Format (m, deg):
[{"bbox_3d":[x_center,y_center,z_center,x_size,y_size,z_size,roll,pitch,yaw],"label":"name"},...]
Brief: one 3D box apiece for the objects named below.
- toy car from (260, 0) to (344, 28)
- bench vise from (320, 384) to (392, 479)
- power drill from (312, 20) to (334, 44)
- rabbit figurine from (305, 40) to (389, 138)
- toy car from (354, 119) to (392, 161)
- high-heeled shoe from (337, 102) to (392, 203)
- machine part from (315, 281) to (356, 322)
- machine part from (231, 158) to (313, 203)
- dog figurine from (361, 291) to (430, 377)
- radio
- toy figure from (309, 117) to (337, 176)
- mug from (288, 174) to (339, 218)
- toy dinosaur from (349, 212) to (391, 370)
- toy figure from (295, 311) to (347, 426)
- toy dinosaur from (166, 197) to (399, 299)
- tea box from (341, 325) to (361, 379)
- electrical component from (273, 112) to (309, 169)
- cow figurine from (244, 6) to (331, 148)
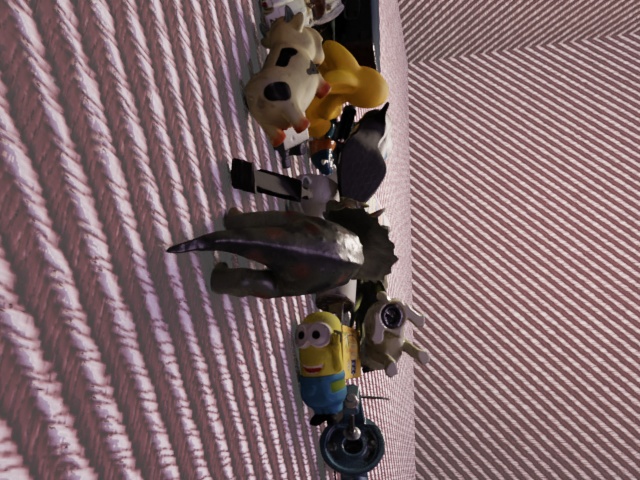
[{"bbox_3d":[-0.026,-0.374,0.862,0.202,0.056,0.073,-46,136,-40],"label":"toy car"},{"bbox_3d":[0.063,0.346,1.013,0.224,0.129,0.240,-73,163,-48],"label":"bench vise"},{"bbox_3d":[0.007,-0.422,1.043,0.207,0.086,0.231,-85,161,-44],"label":"power drill"},{"bbox_3d":[0.028,-0.262,0.908,0.162,0.173,0.122,60,34,-68],"label":"rabbit figurine"},{"bbox_3d":[0.119,-0.231,1.285,0.162,0.103,0.109,43,-24,53],"label":"toy car"},{"bbox_3d":[0.072,-0.136,0.953,0.145,0.086,0.248,122,-7,-72],"label":"high-heeled shoe"},{"bbox_3d":[0.035,0.053,1.054,0.079,0.079,0.243,67,24,-53],"label":"machine part"},{"bbox_3d":[-0.069,-0.075,0.709,0.139,0.084,0.039,7,106,-66],"label":"machine part"},{"bbox_3d":[0.119,0.191,1.101,0.190,0.121,0.172,162,-76,-68],"label":"dog figurine"},{"bbox_3d":[0.071,-0.418,1.000,0.131,0.073,0.229,41,47,-73],"label":"radio"},{"bbox_3d":[0.006,-0.198,1.029,0.064,0.058,0.154,7,83,-39],"label":"toy figure"},{"bbox_3d":[-0.016,-0.049,0.877,0.109,0.081,0.107,59,38,-60],"label":"mug"},{"bbox_3d":[0.105,0.122,1.235,0.470,0.105,0.199,85,10,-46],"label":"toy dinosaur"},{"bbox_3d":[0.003,0.210,0.893,0.089,0.082,0.180,-29,111,-86],"label":"toy figure"},{"bbox_3d":[-0.009,0.014,0.667,0.405,0.192,0.131,-22,106,-76],"label":"toy dinosaur"},{"bbox_3d":[0.031,0.214,1.018,0.169,0.068,0.098,39,48,-72],"label":"tea box"},{"bbox_3d":[-0.051,-0.173,0.845,0.078,0.045,0.102,-40,129,-36],"label":"electrical component"},{"bbox_3d":[-0.048,-0.241,0.764,0.127,0.086,0.195,48,46,-28],"label":"cow figurine"}]
